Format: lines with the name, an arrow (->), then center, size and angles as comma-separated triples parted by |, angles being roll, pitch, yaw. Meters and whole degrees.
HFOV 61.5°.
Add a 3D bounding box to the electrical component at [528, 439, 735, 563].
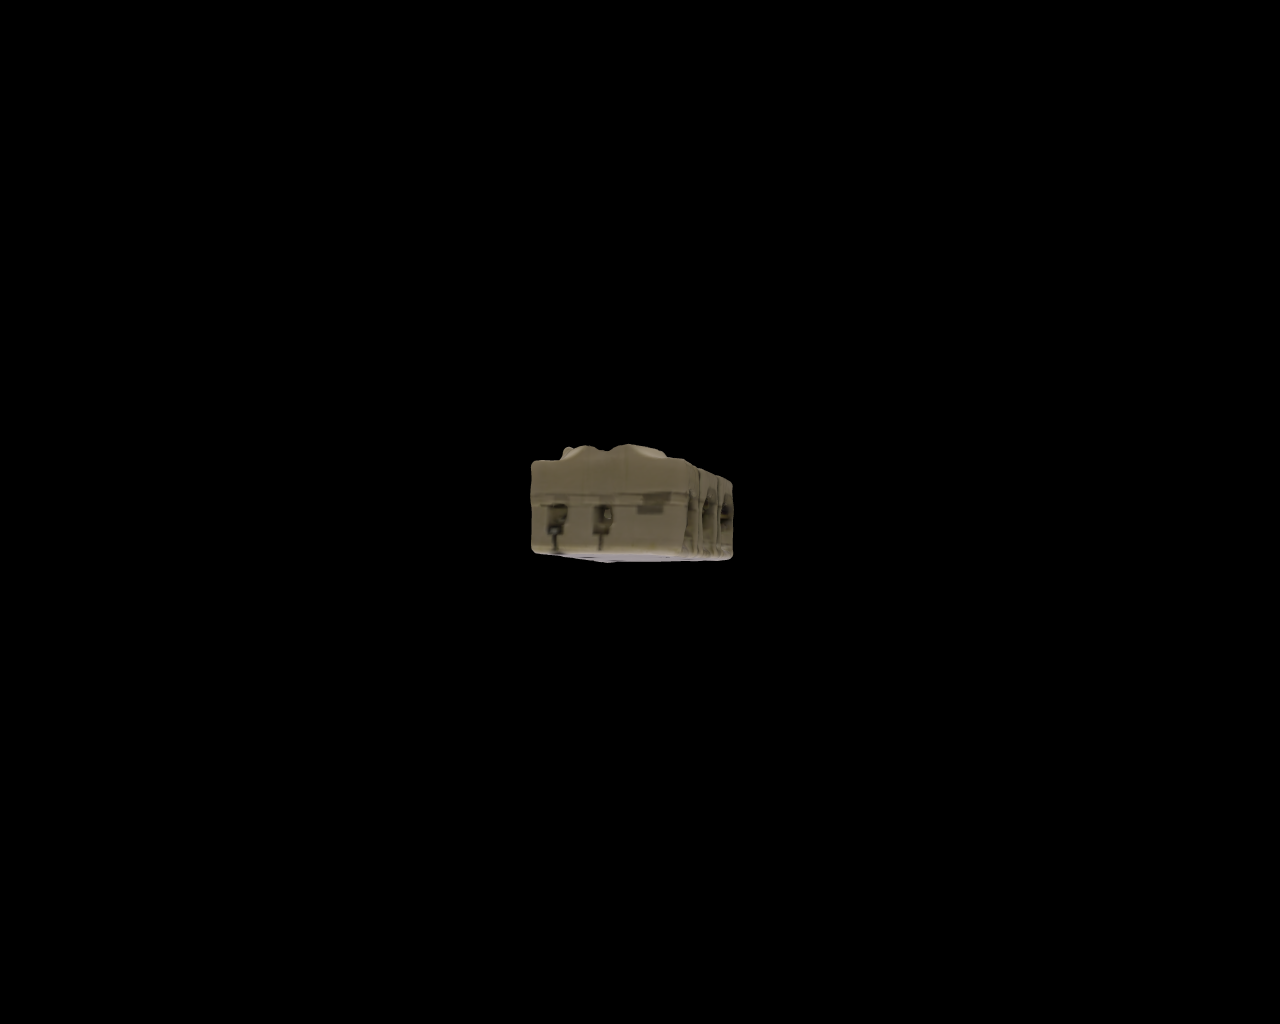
electrical component -> 0.001, -0.003, 0.650 | 0.089, 0.061, 0.150 | -1, -5, 15
